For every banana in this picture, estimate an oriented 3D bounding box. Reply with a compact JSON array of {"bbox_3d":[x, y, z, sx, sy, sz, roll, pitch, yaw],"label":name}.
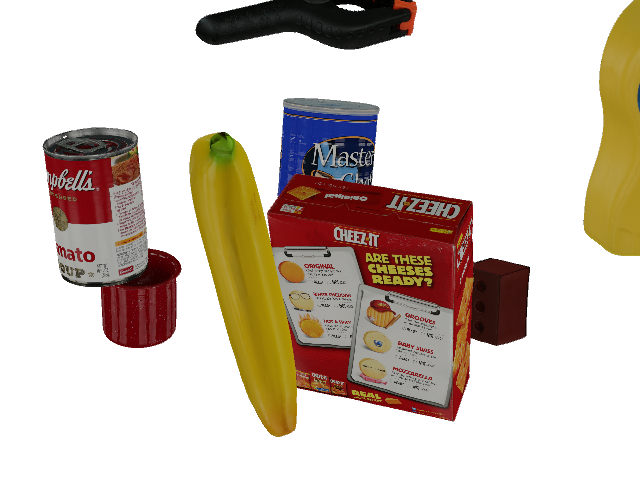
[{"bbox_3d":[-0.044,0.018,0.595,0.037,0.198,0.069,-10,31,4],"label":"banana"}]

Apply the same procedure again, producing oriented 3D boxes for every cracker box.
[{"bbox_3d":[0.049,0.052,0.949,0.164,0.214,0.072,10,41,18],"label":"cracker box"}]

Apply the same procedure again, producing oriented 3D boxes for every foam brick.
[{"bbox_3d":[0.180,0.063,1.106,0.051,0.078,0.053,-14,20,-42],"label":"foam brick"}]

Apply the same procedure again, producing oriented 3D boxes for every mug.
[{"bbox_3d":[-0.209,0.061,1.185,0.093,0.081,0.117,-22,36,-40],"label":"mug"}]

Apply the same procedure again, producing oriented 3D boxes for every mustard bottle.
[{"bbox_3d":[0.208,-0.088,0.620,0.096,0.192,0.058,-10,29,-15],"label":"mustard bottle"}]

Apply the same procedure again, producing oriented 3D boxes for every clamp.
[{"bbox_3d":[-0.010,-0.199,0.853,0.171,0.120,0.039,5,-27,-5],"label":"clamp"}]

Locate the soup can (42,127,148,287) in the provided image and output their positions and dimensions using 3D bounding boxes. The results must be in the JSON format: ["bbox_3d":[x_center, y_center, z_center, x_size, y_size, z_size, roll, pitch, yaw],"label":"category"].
[{"bbox_3d":[-0.164,-0.025,0.787,0.068,0.102,0.068,-1,23,0],"label":"soup can"}]

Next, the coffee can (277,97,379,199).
[{"bbox_3d":[0.006,-0.078,1.147,0.103,0.140,0.103,4,12,-1],"label":"coffee can"}]
